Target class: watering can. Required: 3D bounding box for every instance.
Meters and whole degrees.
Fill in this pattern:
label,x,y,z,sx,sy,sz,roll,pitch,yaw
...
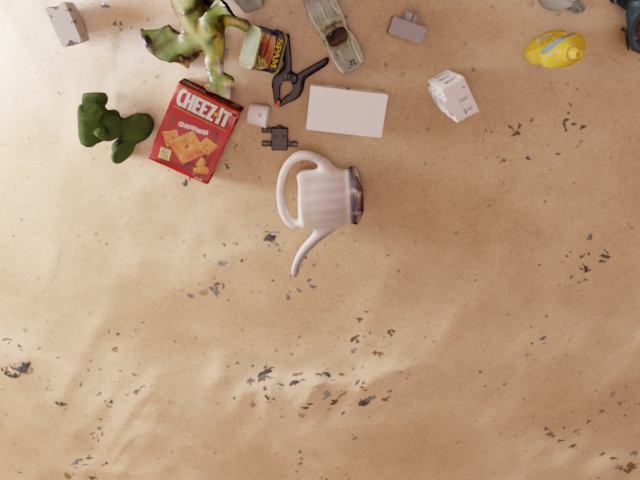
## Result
label,x,y,z,sx,sy,sz,roll,pitch,yaw
watering can,0.004,-0.068,1.349,0.224,0.342,0.106,-4,21,1

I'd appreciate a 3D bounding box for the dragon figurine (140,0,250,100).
label,x,y,z,sx,sy,sz,roll,pitch,yaw
dragon figurine,-0.316,-0.505,1.175,0.240,0.406,0.125,-33,18,21
